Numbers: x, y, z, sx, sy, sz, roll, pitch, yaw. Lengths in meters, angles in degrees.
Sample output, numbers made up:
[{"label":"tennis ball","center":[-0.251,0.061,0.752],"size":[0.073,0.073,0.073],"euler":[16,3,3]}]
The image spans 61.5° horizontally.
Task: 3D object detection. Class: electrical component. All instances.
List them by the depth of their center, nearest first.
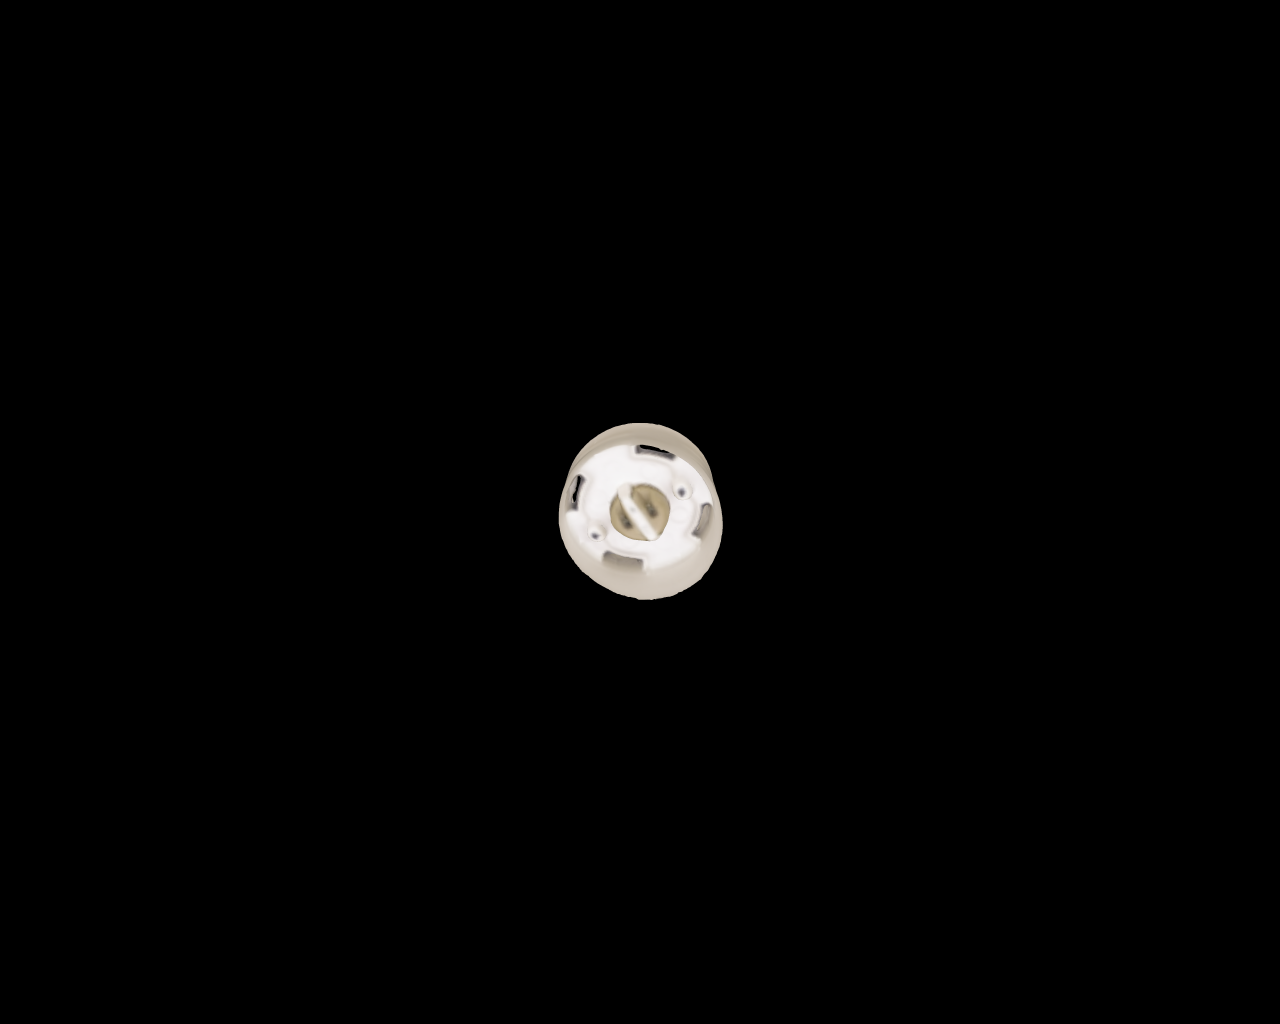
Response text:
[{"label":"electrical component","center":[0.001,-0.003,0.650],"size":[0.099,0.099,0.064],"euler":[0,32,0]}]
